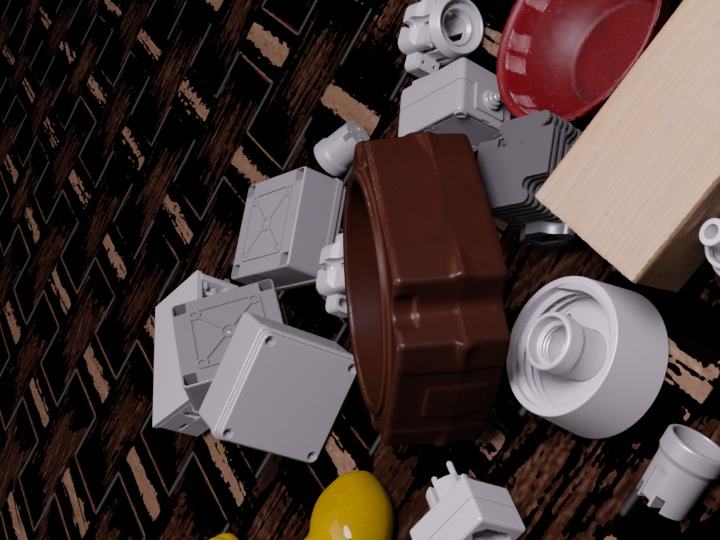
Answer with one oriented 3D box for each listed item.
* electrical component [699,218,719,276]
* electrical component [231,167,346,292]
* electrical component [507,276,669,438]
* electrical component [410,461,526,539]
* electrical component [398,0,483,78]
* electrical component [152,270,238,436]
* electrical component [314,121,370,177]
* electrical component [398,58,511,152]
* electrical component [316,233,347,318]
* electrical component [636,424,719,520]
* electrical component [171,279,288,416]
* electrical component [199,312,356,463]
[{"bbox_3d":[0.233,-0.013,0.657,0.043,0.062,0.043,-30,50,43],"label":"electrical component"},{"bbox_3d":[-0.073,-0.039,1.096,0.109,0.056,0.108,-12,63,51],"label":"electrical component"},{"bbox_3d":[0.148,0.056,0.737,0.108,0.060,0.108,-30,50,43],"label":"electrical component"},{"bbox_3d":[0.072,0.176,0.789,0.065,0.047,0.076,-51,38,24],"label":"electrical component"},{"bbox_3d":[0.076,-0.219,0.988,0.057,0.058,0.078,-1,72,57],"label":"electrical component"},{"bbox_3d":[-0.172,0.091,1.157,0.089,0.062,0.150,-37,45,38],"label":"electrical component"},{"bbox_3d":[-0.017,-0.123,1.080,0.046,0.040,0.040,-37,45,29],"label":"electrical component"},{"bbox_3d":[0.086,-0.140,0.926,0.096,0.062,0.061,-21,56,47],"label":"electrical component"},{"bbox_3d":[0.000,0.000,0.974,0.057,0.058,0.078,-17,60,52],"label":"electrical component"},{"bbox_3d":[0.195,0.124,0.656,0.046,0.040,0.040,-64,34,18],"label":"electrical component"},{"bbox_3d":[-0.122,0.075,1.053,0.109,0.056,0.108,-16,48,-2],"label":"electrical component"},{"bbox_3d":[-0.073,0.107,0.971,0.056,0.109,0.108,33,100,58],"label":"electrical component"}]
